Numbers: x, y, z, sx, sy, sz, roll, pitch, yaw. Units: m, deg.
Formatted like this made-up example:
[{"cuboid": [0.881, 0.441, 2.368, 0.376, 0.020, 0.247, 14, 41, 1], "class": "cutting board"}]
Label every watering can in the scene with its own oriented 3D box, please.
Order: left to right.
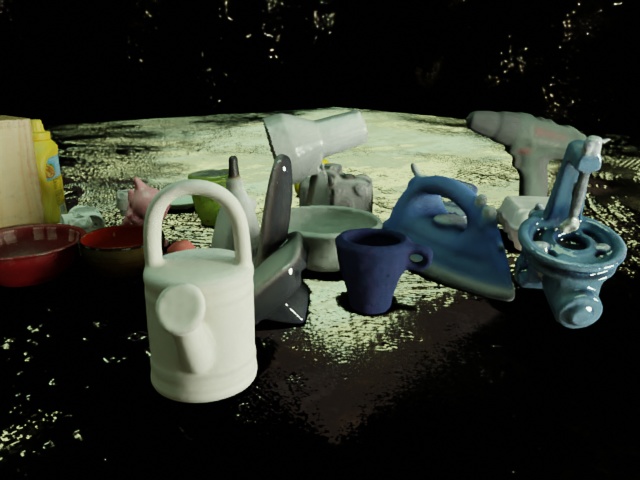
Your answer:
[{"cuboid": [-0.108, 0.043, 0.521, 0.101, 0.194, 0.172, -7, 19, -23], "class": "watering can"}]

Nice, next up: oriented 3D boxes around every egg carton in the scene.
[{"cuboid": [0.365, -0.030, 0.974, 0.107, 0.069, 0.150, 2, 18, 4], "class": "egg carton"}]

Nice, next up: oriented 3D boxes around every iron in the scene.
[{"cuboid": [0.193, -0.023, 0.825, 0.119, 0.141, 0.257, -8, 20, -25], "class": "iron"}]

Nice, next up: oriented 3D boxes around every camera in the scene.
[{"cuboid": [0.040, -0.105, 1.143, 0.143, 0.101, 0.137, 5, 18, 12], "class": "camera"}]

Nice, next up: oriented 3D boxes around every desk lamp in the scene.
[{"cuboid": [0.004, -0.116, 0.991, 0.203, 0.214, 0.117, -3, 18, -10], "class": "desk lamp"}]

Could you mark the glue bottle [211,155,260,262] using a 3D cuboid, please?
[{"cuboid": [-0.113, -0.029, 0.779, 0.037, 0.173, 0.078, 16, 23, 40], "class": "glue bottle"}]

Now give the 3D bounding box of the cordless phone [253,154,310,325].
[{"cuboid": [-0.058, -0.004, 0.683, 0.094, 0.185, 0.147, 0, 18, -2], "class": "cordless phone"}]

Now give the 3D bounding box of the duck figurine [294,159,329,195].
[{"cuboid": [-0.006, -0.139, 1.274, 0.104, 0.086, 0.077, 0, 18, -1], "class": "duck figurine"}]

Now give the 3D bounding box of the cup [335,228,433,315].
[{"cuboid": [0.076, 0.042, 0.694, 0.117, 0.095, 0.092, 7, 19, 18], "class": "cup"}]

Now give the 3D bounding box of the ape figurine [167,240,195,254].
[{"cuboid": [-0.161, 0.043, 0.686, 0.075, 0.092, 0.078, 13, 21, 33], "class": "ape figurine"}]

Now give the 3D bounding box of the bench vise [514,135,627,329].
[{"cuboid": [0.290, -0.026, 0.710, 0.121, 0.220, 0.207, -4, 18, -13], "class": "bench vise"}]

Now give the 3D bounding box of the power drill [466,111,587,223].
[{"cuboid": [0.380, -0.137, 1.079, 0.229, 0.208, 0.075, -1, 18, -5], "class": "power drill"}]

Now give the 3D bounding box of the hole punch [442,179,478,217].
[{"cuboid": [0.220, -0.057, 1.015, 0.108, 0.091, 0.101, 9, 20, 25], "class": "hole punch"}]

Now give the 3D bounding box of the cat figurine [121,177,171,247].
[{"cuboid": [-0.284, -0.047, 0.922, 0.067, 0.118, 0.127, -11, 21, -33], "class": "cat figurine"}]

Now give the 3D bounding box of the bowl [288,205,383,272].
[{"cuboid": [0.008, 0.003, 0.847, 0.167, 0.075, 0.167, 1, 18, 0], "class": "bowl"}]
